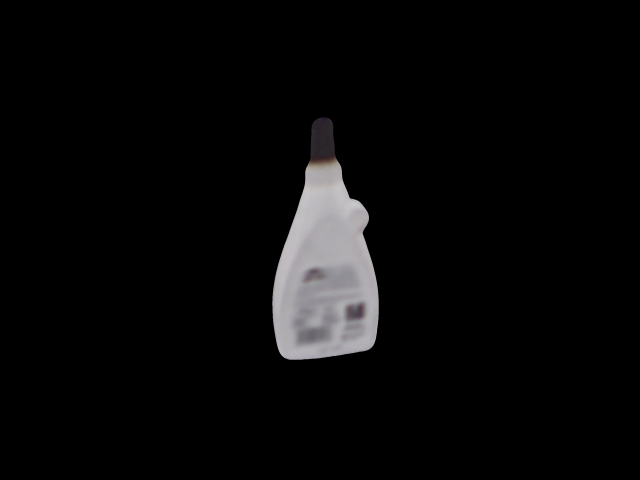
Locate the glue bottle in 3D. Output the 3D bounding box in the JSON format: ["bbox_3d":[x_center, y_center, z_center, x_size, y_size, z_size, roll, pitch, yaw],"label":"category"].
[{"bbox_3d":[0.004,0.001,0.400,0.078,0.173,0.037,-5,25,-10],"label":"glue bottle"}]
